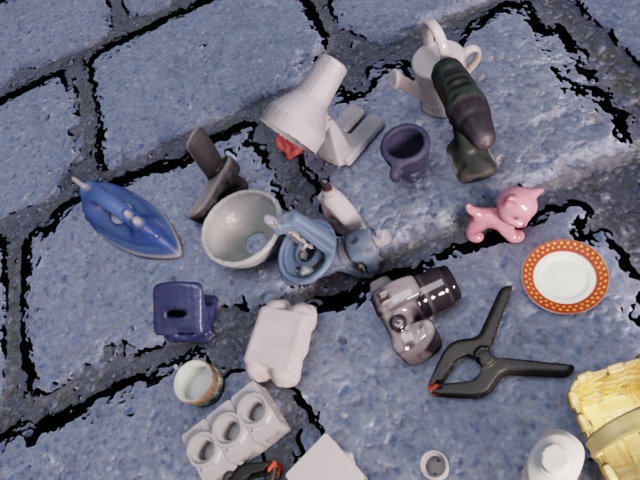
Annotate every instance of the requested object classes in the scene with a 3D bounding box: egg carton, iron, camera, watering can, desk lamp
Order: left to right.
[{"bbox_3d":[-0.400,-0.051,1.176,0.257,0.142,0.119,27,74,29],"label":"iron"},{"bbox_3d":[-0.066,0.175,0.981,0.107,0.070,0.150,6,65,22],"label":"egg carton"},{"bbox_3d":[0.005,-0.235,1.094,0.117,0.214,0.203,34,77,31],"label":"desk lamp"},{"bbox_3d":[0.161,0.105,0.922,0.137,0.101,0.143,-26,57,4],"label":"camera"},{"bbox_3d":[0.219,-0.326,1.082,0.173,0.194,0.100,-42,58,-6],"label":"watering can"}]

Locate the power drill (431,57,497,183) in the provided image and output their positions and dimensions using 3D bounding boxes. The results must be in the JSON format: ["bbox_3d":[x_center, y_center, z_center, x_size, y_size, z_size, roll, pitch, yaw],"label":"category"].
[{"bbox_3d":[0.255,-0.195,0.990,0.075,0.209,0.229,-20,58,8],"label":"power drill"}]

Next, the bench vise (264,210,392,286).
[{"bbox_3d":[0.005,-0.006,0.966,0.207,0.220,0.121,-27,57,3],"label":"bench vise"}]

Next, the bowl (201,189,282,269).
[{"bbox_3d":[-0.139,-0.010,1.104,0.167,0.075,0.167,-8,60,15],"label":"bowl"}]

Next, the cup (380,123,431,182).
[{"bbox_3d":[0.160,-0.143,1.061,0.091,0.095,0.118,11,67,24],"label":"cup"}]

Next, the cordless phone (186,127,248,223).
[{"bbox_3d":[-0.233,-0.125,1.133,0.094,0.185,0.148,13,68,25],"label":"cordless phone"}]

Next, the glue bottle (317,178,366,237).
[{"bbox_3d":[0.028,-0.061,1.015,0.078,0.173,0.037,29,75,30],"label":"glue bottle"}]

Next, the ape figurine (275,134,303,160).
[{"bbox_3d":[-0.059,-0.222,1.181,0.077,0.092,0.076,1,63,19],"label":"ape figurine"}]

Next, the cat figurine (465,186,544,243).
[{"bbox_3d":[0.302,-0.049,0.948,0.127,0.118,0.067,-1,62,18],"label":"cat figurine"}]

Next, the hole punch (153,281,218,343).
[{"bbox_3d":[-0.252,0.134,1.054,0.108,0.091,0.101,-3,62,17],"label":"hole punch"}]
